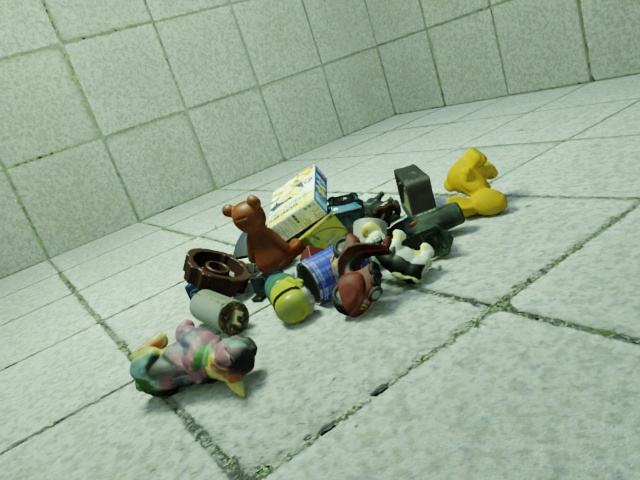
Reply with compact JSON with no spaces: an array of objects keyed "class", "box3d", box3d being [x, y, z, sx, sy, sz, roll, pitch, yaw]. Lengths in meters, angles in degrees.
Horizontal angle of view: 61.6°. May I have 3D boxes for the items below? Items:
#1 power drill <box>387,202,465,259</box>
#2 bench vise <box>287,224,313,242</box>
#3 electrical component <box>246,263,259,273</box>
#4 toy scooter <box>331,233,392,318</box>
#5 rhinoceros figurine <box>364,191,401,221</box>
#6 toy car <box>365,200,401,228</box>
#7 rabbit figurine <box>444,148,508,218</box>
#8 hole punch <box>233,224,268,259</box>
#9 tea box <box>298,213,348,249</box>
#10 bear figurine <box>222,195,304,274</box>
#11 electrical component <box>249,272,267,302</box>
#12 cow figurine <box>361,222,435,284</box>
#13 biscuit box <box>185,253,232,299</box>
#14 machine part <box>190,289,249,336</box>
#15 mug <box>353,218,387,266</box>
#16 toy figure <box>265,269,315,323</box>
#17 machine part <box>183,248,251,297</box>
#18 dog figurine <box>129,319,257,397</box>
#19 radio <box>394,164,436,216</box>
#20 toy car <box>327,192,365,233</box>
[{"class":"power drill","box3d":[0.233,-0.007,1.270,0.232,0.086,0.207,-23,8,15]},{"class":"bench vise","box3d":[-0.069,-0.030,1.599,0.240,0.128,0.224,-34,20,22]},{"class":"electrical component","box3d":[-0.177,0.085,1.465,0.102,0.045,0.078,2,-2,44]},{"class":"toy scooter","box3d":[0.088,0.058,1.066,0.135,0.075,0.184,-22,54,33]},{"class":"rhinoceros figurine","box3d":[0.162,-0.089,1.618,0.112,0.073,0.190,-33,21,-10]},{"class":"toy car","box3d":[0.151,-0.049,1.368,0.089,0.053,0.202,-17,-10,-9]},{"class":"rabbit figurine","box3d":[0.398,-0.126,1.370,0.162,0.121,0.173,-37,56,8]},{"class":"hole punch","box3d":[-0.179,0.012,1.520,0.142,0.115,0.092,-10,-18,36]},{"class":"tea box","box3d":[-0.003,-0.004,1.396,0.098,0.068,0.169,-42,5,-14]},{"class":"bear figurine","box3d":[-0.142,-0.020,1.310,0.120,0.195,0.132,-23,10,24]},{"class":"electrical component","box3d":[-0.135,0.107,1.340,0.075,0.047,0.119,-8,18,34]},{"class":"cow figurine","box3d":[0.149,0.030,1.133,0.167,0.068,0.098,27,57,16]},{"class":"biscuit box","box3d":[-0.294,0.107,1.480,0.059,0.062,0.203,-14,17,19]},{"class":"machine part","box3d":[-0.230,0.161,1.215,0.079,0.079,0.243,-29,19,-31]},{"class":"mug","box3d":[0.118,0.015,1.275,0.081,0.107,0.109,2,-20,9]},{"class":"toy figure","box3d":[-0.073,0.123,1.166,0.089,0.082,0.180,-41,29,-11]},{"class":"machine part","box3d":[-0.266,0.082,1.375,0.179,0.056,0.179,20,18,-7]},{"class":"dog figurine","box3d":[-0.218,0.224,0.954,0.191,0.108,0.219,-28,22,-33]},{"class":"radio","box3d":[0.268,-0.132,1.519,0.073,0.131,0.230,-16,17,3]},{"class":"toy car","box3d":[0.072,-0.067,1.492,0.109,0.102,0.162,-11,17,1]}]
